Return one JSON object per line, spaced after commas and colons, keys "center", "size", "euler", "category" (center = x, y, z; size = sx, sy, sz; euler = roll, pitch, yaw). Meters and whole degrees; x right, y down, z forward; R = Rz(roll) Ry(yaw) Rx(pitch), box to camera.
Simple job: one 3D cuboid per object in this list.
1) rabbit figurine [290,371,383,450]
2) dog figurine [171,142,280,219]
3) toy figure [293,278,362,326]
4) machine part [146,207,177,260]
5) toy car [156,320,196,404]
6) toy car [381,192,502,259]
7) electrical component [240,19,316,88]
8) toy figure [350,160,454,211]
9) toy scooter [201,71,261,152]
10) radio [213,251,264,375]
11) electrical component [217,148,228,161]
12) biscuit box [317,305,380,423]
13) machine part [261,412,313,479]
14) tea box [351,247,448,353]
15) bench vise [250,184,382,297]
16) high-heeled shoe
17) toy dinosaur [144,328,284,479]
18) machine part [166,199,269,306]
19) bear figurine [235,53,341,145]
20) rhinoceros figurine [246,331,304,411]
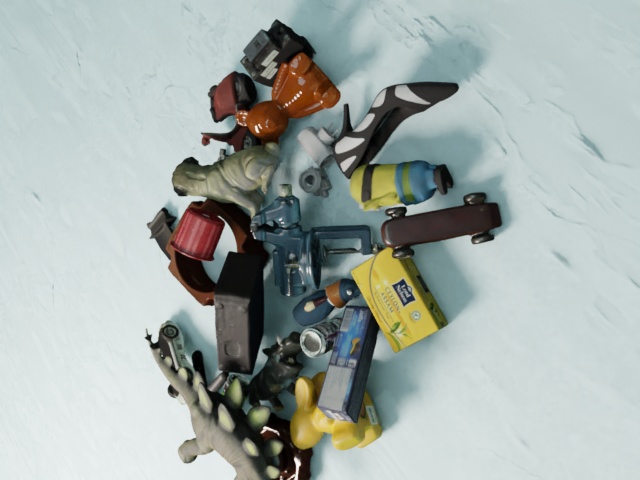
{"center": [0.007, 0.333, 1.019], "size": [0.173, 0.122, 0.162], "euler": [-33, 70, 26], "category": "rabbit figurine"}
{"center": [-0.189, -0.143, 1.072], "size": [0.190, 0.121, 0.172], "euler": [21, 102, -9], "category": "dog figurine"}
{"center": [0.017, 0.115, 1.040], "size": [0.154, 0.064, 0.057], "euler": [-33, 95, 21], "category": "toy figure"}
{"center": [-0.358, -0.005, 1.264], "size": [0.084, 0.039, 0.139], "euler": [-38, 72, 18], "category": "machine part"}
{"center": [-0.327, 0.275, 1.221], "size": [0.073, 0.056, 0.202], "euler": [-57, 48, 36], "category": "toy car"}
{"center": [0.205, -0.025, 0.922], "size": [0.202, 0.053, 0.089], "euler": [-11, 81, 4], "category": "toy car"}
{"center": [-0.087, -0.360, 1.052], "size": [0.115, 0.134, 0.058], "euler": [-43, 72, 21], "category": "electrical component"}
{"center": [0.141, -0.102, 0.960], "size": [0.180, 0.082, 0.089], "euler": [-10, 83, 32], "category": "toy figure"}
{"center": [-0.199, -0.261, 1.146], "size": [0.135, 0.075, 0.183], "euler": [-8, 90, 20], "category": "toy scooter"}
{"center": [-0.155, 0.147, 1.045], "size": [0.073, 0.131, 0.229], "euler": [6, 128, 4], "category": "radio"}
{"center": [-0.207, -0.143, 1.172], "size": [0.078, 0.045, 0.102], "euler": [23, 102, 25], "category": "electrical component"}
{"center": [0.056, 0.218, 0.966], "size": [0.059, 0.062, 0.203], "euler": [1, 55, 27], "category": "biscuit box"}
{"center": [-0.096, 0.450, 1.115], "size": [0.180, 0.056, 0.179], "euler": [1, 92, 28], "category": "machine part"}
{"center": [0.142, 0.104, 0.969], "size": [0.098, 0.068, 0.169], "euler": [-37, 73, 25], "category": "tea box"}
{"center": [-0.004, -0.002, 1.019], "size": [0.241, 0.129, 0.223], "euler": [-2, 91, 8], "category": "bench vise"}
{"center": [0.131, -0.194, 0.967], "size": [0.249, 0.086, 0.145], "euler": [-5, 92, 33], "category": "high-heeled shoe"}
{"center": [-0.193, 0.360, 1.049], "size": [0.472, 0.105, 0.198], "euler": [35, 121, 14], "category": "toy dinosaur"}
{"center": [-0.222, 0.025, 1.161], "size": [0.201, 0.087, 0.201], "euler": [41, 111, 23], "category": "machine part"}
{"center": [-0.069, -0.261, 1.041], "size": [0.196, 0.132, 0.120], "euler": [-40, 110, 11], "category": "bear figurine"}
{"center": [-0.083, 0.265, 1.089], "size": [0.190, 0.073, 0.112], "euler": [-56, 35, 30], "category": "rhinoceros figurine"}
